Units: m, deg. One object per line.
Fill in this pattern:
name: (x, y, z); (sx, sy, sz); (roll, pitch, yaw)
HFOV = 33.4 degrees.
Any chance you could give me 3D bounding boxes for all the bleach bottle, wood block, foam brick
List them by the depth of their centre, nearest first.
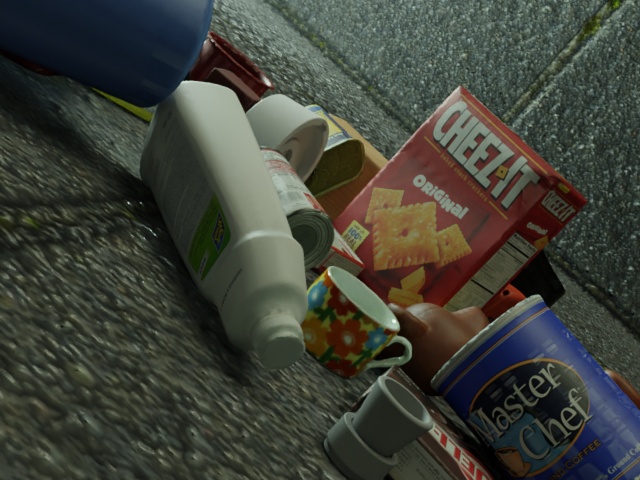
bleach bottle: (-0.063, -0.005, 0.729); (0.068, 0.103, 0.251); (4, 37, -26)
foam brick: (-0.098, -0.121, 1.037); (0.053, 0.078, 0.051); (43, 13, 8)
wood block: (0.059, -0.043, 1.230); (0.206, 0.091, 0.090); (45, 12, 15)

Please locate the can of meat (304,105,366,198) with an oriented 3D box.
can of meat: (-0.016, -0.093, 1.152); (0.084, 0.102, 0.057); (48, -23, 41)

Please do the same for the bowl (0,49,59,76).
bowl: (-0.238, -0.184, 0.868); (0.162, 0.055, 0.162); (39, 12, -10)

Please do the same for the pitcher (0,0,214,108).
pitcher: (-0.195, -0.197, 0.728); (0.242, 0.149, 0.145); (25, 27, -30)

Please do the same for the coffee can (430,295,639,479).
coffee can: (0.162, 0.124, 0.754); (0.140, 0.103, 0.102); (50, 14, 16)

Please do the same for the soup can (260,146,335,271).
soup can: (-0.038, -0.026, 0.913); (0.068, 0.068, 0.102); (30, 17, -43)

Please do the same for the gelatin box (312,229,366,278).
gelatin box: (-0.007, 0.001, 1.010); (0.089, 0.030, 0.073); (30, 15, -45)

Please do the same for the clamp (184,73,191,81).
clamp: (-0.175, -0.211, 1.082); (0.120, 0.039, 0.171); (23, -47, 66)

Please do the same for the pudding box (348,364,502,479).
pudding box: (0.071, 0.143, 0.721); (0.113, 0.039, 0.090); (44, 12, 7)

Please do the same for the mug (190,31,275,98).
mug: (-0.118, -0.169, 1.137); (0.117, 0.081, 0.093); (39, 12, -14)

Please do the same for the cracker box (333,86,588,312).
cracker box: (0.121, -0.018, 1.030); (0.072, 0.214, 0.164); (29, 18, -49)

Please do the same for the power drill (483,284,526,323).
power drill: (0.134, 0.011, 1.096); (0.057, 0.185, 0.188); (25, 30, -50)

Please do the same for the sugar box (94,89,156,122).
sugar box: (-0.205, -0.186, 1.008); (0.093, 0.048, 0.176); (29, 19, -50)
